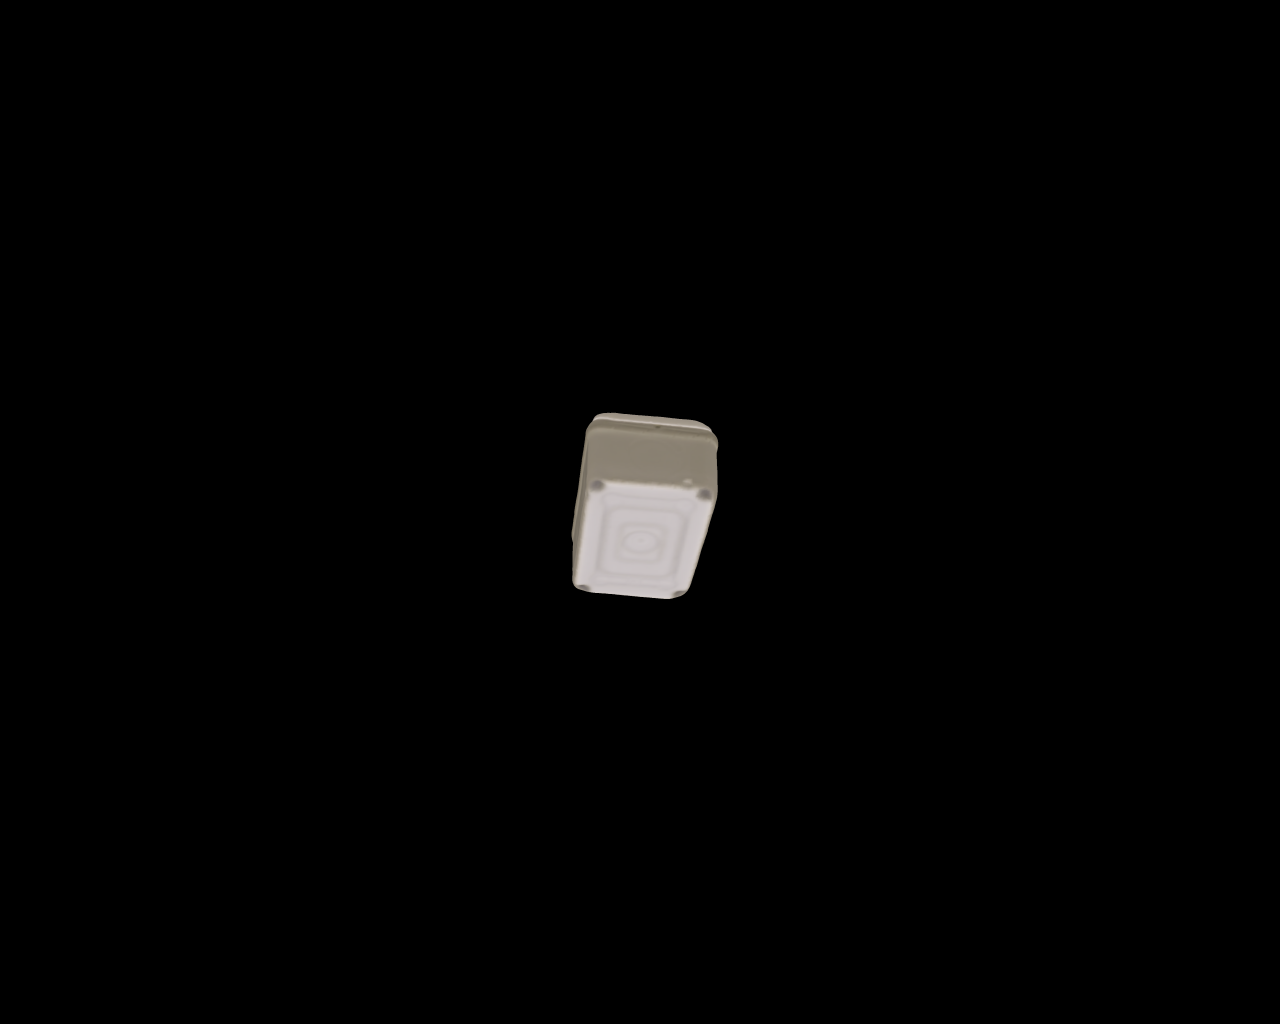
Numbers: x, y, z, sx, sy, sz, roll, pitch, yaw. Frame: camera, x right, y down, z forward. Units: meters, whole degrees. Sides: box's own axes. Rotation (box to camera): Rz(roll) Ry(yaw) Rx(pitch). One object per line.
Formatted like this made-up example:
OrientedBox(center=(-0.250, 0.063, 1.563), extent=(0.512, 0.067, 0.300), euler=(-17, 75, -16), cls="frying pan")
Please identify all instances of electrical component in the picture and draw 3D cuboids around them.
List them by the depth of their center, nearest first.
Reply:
OrientedBox(center=(0.001, -0.003, 0.650), extent=(0.078, 0.057, 0.113), euler=(5, -40, -6), cls="electrical component")
